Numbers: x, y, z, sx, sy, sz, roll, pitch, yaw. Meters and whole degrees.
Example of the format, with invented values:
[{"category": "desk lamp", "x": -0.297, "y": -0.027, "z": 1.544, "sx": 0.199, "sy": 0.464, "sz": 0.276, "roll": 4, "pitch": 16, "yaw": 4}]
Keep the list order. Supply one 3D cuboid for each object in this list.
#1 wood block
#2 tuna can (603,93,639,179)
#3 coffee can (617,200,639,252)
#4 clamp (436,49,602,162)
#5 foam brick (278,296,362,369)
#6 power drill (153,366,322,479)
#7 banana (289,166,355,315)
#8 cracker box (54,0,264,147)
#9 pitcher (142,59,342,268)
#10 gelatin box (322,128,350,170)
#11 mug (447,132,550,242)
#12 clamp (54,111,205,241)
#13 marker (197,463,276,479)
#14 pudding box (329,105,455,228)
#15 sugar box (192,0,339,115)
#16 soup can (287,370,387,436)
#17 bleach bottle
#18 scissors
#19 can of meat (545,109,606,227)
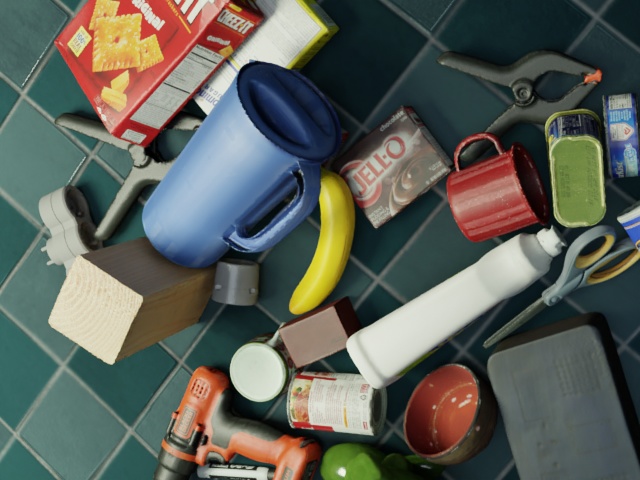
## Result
[{"category": "wood block", "x": -0.204, "y": 0.060, "z": 1.218, "sx": 0.091, "sy": 0.205, "sz": 0.090, "roll": 31, "pitch": 106, "yaw": 12}, {"category": "tuna can", "x": 0.307, "y": -0.106, "z": 1.080, "sx": 0.034, "sy": 0.086, "sz": 0.086, "roll": -4, "pitch": 97, "yaw": 17}, {"category": "coffee can", "x": 0.378, "y": 0.010, "z": 1.063, "sx": 0.103, "sy": 0.102, "sz": 0.140, "roll": -33, "pitch": 87, "yaw": 20}, {"category": "clamp", "x": 0.212, "y": -0.146, "z": 1.133, "sx": 0.172, "sy": 0.039, "sz": 0.120, "roll": -2, "pitch": 110, "yaw": 17}, {"category": "foam brick", "x": 0.002, "y": 0.107, "z": 1.236, "sx": 0.078, "sy": 0.051, "sz": 0.053, "roll": -24, "pitch": 91, "yaw": 21}, {"category": "power drill", "x": -0.105, "y": 0.267, "z": 1.277, "sx": 0.188, "sy": 0.057, "sz": 0.184, "roll": 24, "pitch": 97, "yaw": 19}, {"category": "banana", "x": 0.005, "y": 0.004, "z": 1.212, "sx": 0.070, "sy": 0.037, "sz": 0.198, "roll": 27, "pitch": 119, "yaw": 39}, {"category": "cracker box", "x": -0.189, "y": -0.240, "z": 1.215, "sx": 0.214, "sy": 0.072, "sz": 0.164, "roll": -44, "pitch": 62, "yaw": 20}, {"category": "pitcher", "x": -0.092, "y": -0.065, "z": 1.173, "sx": 0.145, "sy": 0.149, "sz": 0.243, "roll": 37, "pitch": 129, "yaw": -11}, {"category": "gelatin box", "x": -0.022, "y": -0.115, "z": 1.222, "sx": 0.089, "sy": 0.030, "sz": 0.073, "roll": 35, "pitch": 107, "yaw": 11}, {"category": "mug", "x": 0.182, "y": -0.057, "z": 1.127, "sx": 0.082, "sy": 0.093, "sz": 0.117, "roll": -21, "pitch": 104, "yaw": 26}, {"category": "clamp", "x": -0.213, "y": -0.093, "z": 1.289, "sx": 0.210, "sy": 0.036, "sz": 0.164, "roll": -11, "pitch": 95, "yaw": 20}, {"category": "marker", "x": -0.093, "y": 0.287, "z": 1.312, "sx": 0.121, "sy": 0.020, "sz": 0.020, "roll": 0, "pitch": 98, "yaw": 19}, {"category": "pudding box", "x": 0.081, "y": -0.081, "z": 1.187, "sx": 0.114, "sy": 0.039, "sz": 0.090, "roll": -38, "pitch": 85, "yaw": 20}, {"category": "sugar box", "x": -0.072, "y": -0.211, "z": 1.218, "sx": 0.176, "sy": 0.048, "sz": 0.093, "roll": -43, "pitch": 83, "yaw": 23}, {"category": "soup can", "x": 0.021, "y": 0.188, "z": 1.233, "sx": 0.102, "sy": 0.068, "sz": 0.068, "roll": 2, "pitch": 99, "yaw": 18}, {"category": "bleach bottle", "x": 0.152, "y": 0.065, "z": 1.150, "sx": 0.251, "sy": 0.102, "sz": 0.068, "roll": -36, "pitch": 81, "yaw": 20}, {"category": "scissors", "x": 0.245, "y": 0.046, "z": 1.123, "sx": 0.202, "sy": 0.096, "sz": 0.016, "roll": -30, "pitch": 49, "yaw": 11}, {"category": "can of meat", "x": 0.262, "y": -0.073, "z": 1.088, "sx": 0.057, "sy": 0.084, "sz": 0.102, "roll": -5, "pitch": 112, "yaw": 13}]
